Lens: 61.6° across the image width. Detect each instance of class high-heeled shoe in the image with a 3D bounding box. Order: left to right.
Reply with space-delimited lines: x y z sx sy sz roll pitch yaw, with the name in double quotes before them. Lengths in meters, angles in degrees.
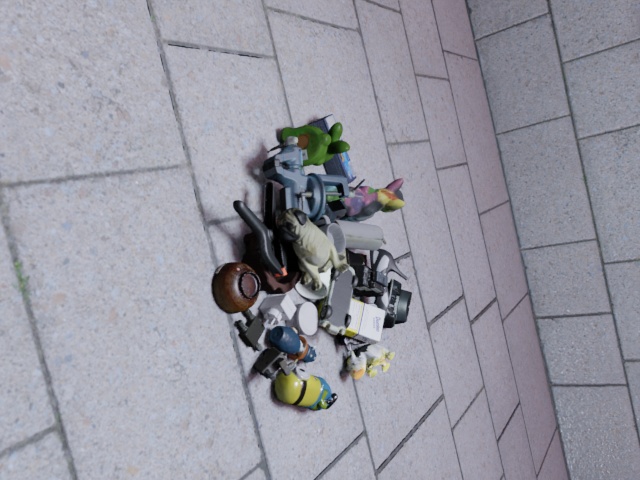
"high-heeled shoe" 0.147 0.147 1.573 0.248 0.145 0.086 -53 167 -5

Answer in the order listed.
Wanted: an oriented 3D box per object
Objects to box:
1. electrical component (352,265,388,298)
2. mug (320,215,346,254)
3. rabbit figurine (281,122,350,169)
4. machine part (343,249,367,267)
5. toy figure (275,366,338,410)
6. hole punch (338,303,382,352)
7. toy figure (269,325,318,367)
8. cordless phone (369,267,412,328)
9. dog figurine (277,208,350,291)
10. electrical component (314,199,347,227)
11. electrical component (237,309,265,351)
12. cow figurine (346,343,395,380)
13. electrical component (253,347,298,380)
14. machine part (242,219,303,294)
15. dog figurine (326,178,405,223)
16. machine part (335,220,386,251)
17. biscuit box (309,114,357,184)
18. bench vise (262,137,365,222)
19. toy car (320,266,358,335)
"electrical component" 0.119 0.118 1.495 0.114 0.134 0.058 31 57 -49
"mug" -0.003 -0.004 1.382 0.081 0.107 0.109 -22 95 -55
"rabbit figurine" -0.005 -0.255 1.433 0.170 0.159 0.121 -7 77 -70
"machine part" 0.087 0.053 1.553 0.139 0.039 0.084 8 66 -51
"toy figure" -0.031 0.357 1.268 0.180 0.082 0.089 45 45 -42
"hole punch" 0.097 0.235 1.489 0.116 0.092 0.142 1 78 -22
"toy figure" -0.060 0.249 1.276 0.154 0.064 0.058 44 10 -45
"cordless phone" 0.188 0.171 1.644 0.184 0.089 0.146 38 52 -29
"dog figurine" -0.034 0.000 1.241 0.121 0.172 0.190 -36 105 -14
"electrical component" 0.010 -0.070 1.407 0.074 0.119 0.048 56 41 -33
"electrical component" -0.149 0.201 1.195 0.093 0.021 0.063 59 39 -25
"cow figurine" 0.123 0.329 1.490 0.167 0.098 0.068 -4 118 -48
"electrical component" -0.099 0.273 1.187 0.078 0.102 0.045 -47 115 -23
"machine part" -0.108 0.041 1.267 0.179 0.056 0.179 21 64 -52
"dog figurine" 0.128 -0.115 1.500 0.191 0.219 0.108 24 59 -50
"machine part" 0.095 -0.013 1.509 0.243 0.079 0.079 4 77 -38
"biscuit box" 0.037 -0.253 1.543 0.059 0.063 0.202 -44 116 -51
"bench vise" -0.019 -0.138 1.310 0.240 0.129 0.223 -1 72 -32
"toy car" 0.047 0.149 1.372 0.073 0.056 0.202 25 54 -17
